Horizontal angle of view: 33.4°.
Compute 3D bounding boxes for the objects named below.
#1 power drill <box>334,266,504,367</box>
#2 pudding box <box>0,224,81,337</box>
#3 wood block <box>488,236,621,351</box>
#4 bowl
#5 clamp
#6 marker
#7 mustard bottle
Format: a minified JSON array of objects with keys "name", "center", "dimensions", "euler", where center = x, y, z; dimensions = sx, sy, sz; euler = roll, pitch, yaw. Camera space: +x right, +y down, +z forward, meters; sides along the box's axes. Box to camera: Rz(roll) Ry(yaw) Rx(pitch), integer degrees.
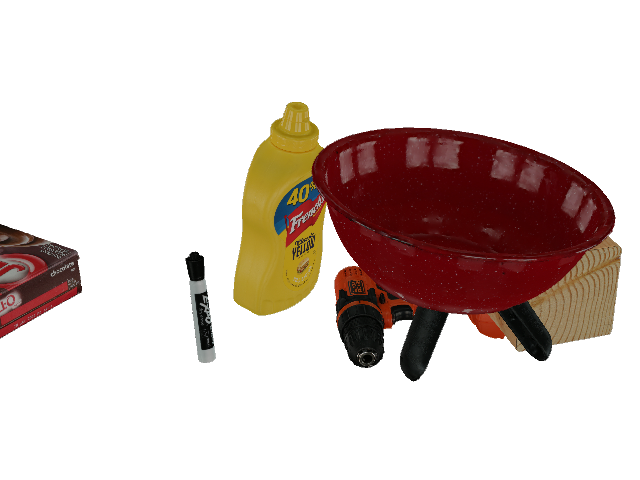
[{"name":"power drill","center":[0.110,0.080,1.204],"dimensions":[0.187,0.057,0.184],"euler":[-2,27,-3]},{"name":"pudding box","center":[-0.239,0.026,0.748],"dimensions":[0.114,0.039,0.089],"euler":[14,29,31]},{"name":"wood block","center":[0.177,0.002,0.970],"dimensions":[0.090,0.090,0.206],"euler":[-8,29,-13]},{"name":"bowl","center":[0.072,-0.006,0.578],"dimensions":[0.162,0.055,0.162],"euler":[6,27,-3]},{"name":"clamp","center":[0.097,0.019,0.772],"dimensions":[0.120,0.171,0.039],"euler":[-15,-3,-27]},{"name":"marker","center":[-0.125,0.069,1.111],"dimensions":[0.020,0.121,0.020],"euler":[-4,20,1]},{"name":"mustard bottle","center":[-0.030,-0.032,0.936],"dimensions":[0.058,0.192,0.096],"euler":[28,38,28]}]
